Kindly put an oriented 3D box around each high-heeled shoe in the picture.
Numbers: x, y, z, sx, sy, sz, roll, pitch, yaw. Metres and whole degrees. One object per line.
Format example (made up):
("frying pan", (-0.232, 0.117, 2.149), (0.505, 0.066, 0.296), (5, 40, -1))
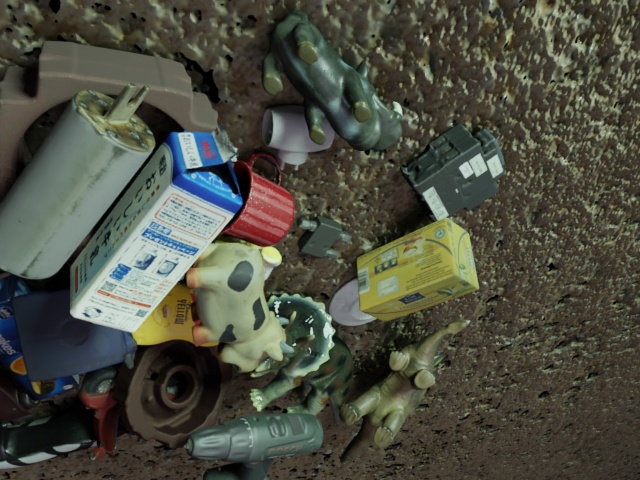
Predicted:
("high-heeled shoe", (-0.405, 0.317, 0.859), (0.249, 0.086, 0.145), (6, 135, -27))

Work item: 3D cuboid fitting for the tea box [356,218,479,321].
("tea box", (0.140, 0.048, 0.802), (0.170, 0.098, 0.068), (-24, 142, 35))

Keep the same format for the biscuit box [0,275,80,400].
("biscuit box", (-0.384, 0.128, 0.702), (0.063, 0.059, 0.202), (-17, 135, -9))

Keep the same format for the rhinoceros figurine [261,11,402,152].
("rhinoceros figurine", (0.017, -0.161, 0.592), (0.073, 0.112, 0.190), (-33, 125, 30))

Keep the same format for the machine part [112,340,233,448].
("machine part", (-0.215, 0.213, 0.793), (0.056, 0.179, 0.179), (-3, 153, 42))

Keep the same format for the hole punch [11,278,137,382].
("hole punch", (-0.298, 0.104, 0.653), (0.116, 0.092, 0.142), (-8, 96, 7))

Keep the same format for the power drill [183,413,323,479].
("power drill", (-0.122, 0.340, 0.841), (0.232, 0.086, 0.207), (1, 129, -33))

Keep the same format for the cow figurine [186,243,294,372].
("cow figurine", (-0.100, 0.089, 0.678), (0.127, 0.086, 0.194), (-5, 126, -9))

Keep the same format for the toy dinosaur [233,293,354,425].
("toy dinosaur", (-0.011, 0.215, 0.920), (0.192, 0.131, 0.404), (-37, 141, 12))

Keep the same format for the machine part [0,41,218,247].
("machine part", (-0.218, -0.091, 0.559), (0.201, 0.087, 0.201), (2, 131, -25))

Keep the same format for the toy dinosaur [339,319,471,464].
("toy dinosaur", (0.135, 0.307, 1.023), (0.471, 0.105, 0.198), (-54, 159, 25))

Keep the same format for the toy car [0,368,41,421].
("toy car", (-0.459, 0.177, 0.719), (0.089, 0.053, 0.201), (-20, 132, 0))

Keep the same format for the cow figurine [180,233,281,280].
("cow figurine", (-0.142, 0.022, 0.713), (0.167, 0.068, 0.098), (13, 130, -32))

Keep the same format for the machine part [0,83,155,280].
("machine part", (-0.227, -0.046, 0.482), (0.079, 0.079, 0.243), (27, 115, -40))

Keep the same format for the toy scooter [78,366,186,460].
("toy scooter", (-0.285, 0.261, 0.813), (0.183, 0.075, 0.135), (20, 81, -50))

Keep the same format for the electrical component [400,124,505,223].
("electrical component", (0.194, -0.094, 0.763), (0.134, 0.058, 0.114), (-33, 138, 7))

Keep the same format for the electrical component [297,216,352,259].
("electrical component", (-0.002, -0.002, 0.783), (0.094, 0.021, 0.063), (18, 121, -36))
